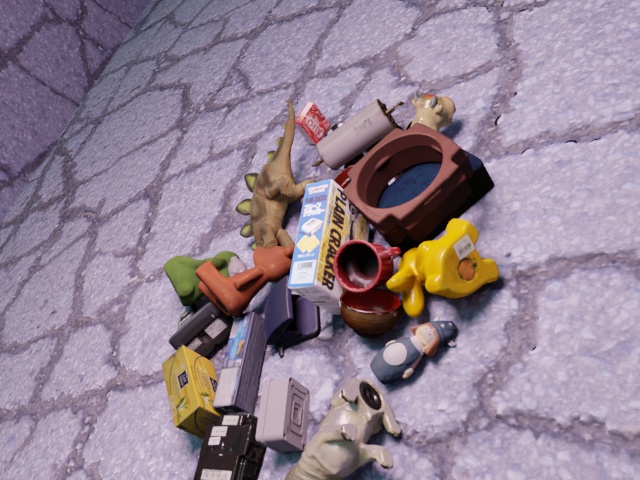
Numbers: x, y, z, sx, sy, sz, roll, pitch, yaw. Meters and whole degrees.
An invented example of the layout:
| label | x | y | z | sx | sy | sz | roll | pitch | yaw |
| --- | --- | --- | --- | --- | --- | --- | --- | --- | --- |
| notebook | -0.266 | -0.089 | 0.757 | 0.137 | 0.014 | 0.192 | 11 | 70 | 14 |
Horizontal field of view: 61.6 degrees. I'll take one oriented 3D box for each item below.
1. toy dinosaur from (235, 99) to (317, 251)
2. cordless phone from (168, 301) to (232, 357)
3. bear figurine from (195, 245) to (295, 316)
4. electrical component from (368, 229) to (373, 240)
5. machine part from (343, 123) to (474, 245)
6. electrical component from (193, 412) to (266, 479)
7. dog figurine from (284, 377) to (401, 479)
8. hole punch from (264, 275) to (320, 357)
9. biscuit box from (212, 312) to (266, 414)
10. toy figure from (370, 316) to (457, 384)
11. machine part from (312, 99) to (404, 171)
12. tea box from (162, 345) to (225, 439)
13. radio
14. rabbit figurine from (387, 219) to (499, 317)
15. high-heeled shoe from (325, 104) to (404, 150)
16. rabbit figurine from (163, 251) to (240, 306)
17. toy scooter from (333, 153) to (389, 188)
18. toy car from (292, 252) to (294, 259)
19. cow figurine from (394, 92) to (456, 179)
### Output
| label | x | y | z | sx | sy | sz | roll | pitch | yaw |
| --- | --- | --- | --- | --- | --- | --- | --- | --- | --- |
| toy dinosaur | -0.109 | -0.116 | 1.272 | 0.199 | 0.105 | 0.471 | 12 | 81 | 48 |
| cordless phone | -0.270 | 0.176 | 1.233 | 0.146 | 0.088 | 0.184 | -43 | 22 | 3 |
| bear figurine | -0.147 | 0.064 | 1.135 | 0.132 | 0.120 | 0.196 | 41 | 68 | 12 |
| electrical component | 0.081 | -0.015 | 1.134 | 0.094 | 0.021 | 0.063 | -45 | 41 | -1 |
| machine part | 0.160 | -0.103 | 0.982 | 0.201 | 0.087 | 0.202 | -43 | 42 | 1 |
| electrical component | -0.158 | 0.381 | 0.975 | 0.115 | 0.058 | 0.134 | -9 | 52 | 32 |
| dog figurine | 0.019 | 0.323 | 0.860 | 0.190 | 0.121 | 0.172 | -44 | 3 | 28 |
| hole punch | -0.071 | 0.146 | 1.078 | 0.116 | 0.092 | 0.142 | -28 | 46 | 24 |
| biscuit box | -0.154 | 0.246 | 1.080 | 0.059 | 0.062 | 0.203 | -15 | 48 | 31 |
| toy figure | 0.156 | 0.180 | 0.887 | 0.154 | 0.058 | 0.064 | -37 | 80 | 7 |
| machine part | 0.079 | -0.228 | 1.175 | 0.243 | 0.079 | 0.079 | -32 | 42 | 23 |
| tea box | -0.252 | 0.306 | 1.085 | 0.068 | 0.098 | 0.170 | -42 | 42 | 4 |
| radio | 0.207 | -0.083 | 1.050 | 0.229 | 0.073 | 0.131 | -40 | 40 | 4 |
| rabbit figurine | 0.193 | 0.057 | 0.923 | 0.162 | 0.121 | 0.173 | -45 | 18 | -16 |
| high-heeled shoe | 0.102 | -0.219 | 1.274 | 0.249 | 0.086 | 0.145 | -24 | 74 | 47 |
| rabbit figurine | -0.265 | 0.071 | 1.259 | 0.170 | 0.121 | 0.159 | -27 | 7 | -19 |
| toy scooter | 0.074 | -0.110 | 1.180 | 0.135 | 0.075 | 0.184 | -39 | 38 | 6 |
| toy car | -0.002 | -0.003 | 1.099 | 0.053 | 0.089 | 0.202 | -12 | 46 | 36 |
| cow figurine | 0.209 | -0.218 | 1.118 | 0.195 | 0.127 | 0.086 | -51 | 44 | -3 |
